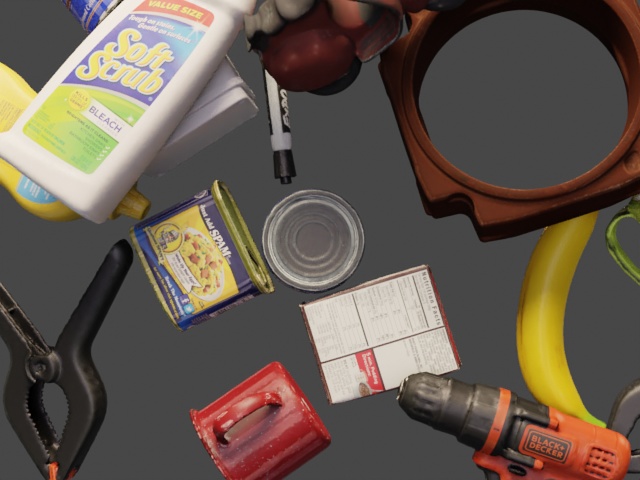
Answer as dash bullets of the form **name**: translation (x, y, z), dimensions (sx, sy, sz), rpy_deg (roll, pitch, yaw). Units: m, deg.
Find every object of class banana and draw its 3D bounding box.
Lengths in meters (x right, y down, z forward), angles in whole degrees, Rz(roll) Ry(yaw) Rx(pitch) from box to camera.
- **banana**: translation (0.192, 0.058, 0.862), dimensions (0.069, 0.037, 0.198), rpy_deg (0, 90, -13)

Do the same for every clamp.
- **clamp**: translation (0.290, 0.122, 0.849), dimensions (0.171, 0.039, 0.120), rpy_deg (-27, 76, 6)
- **clamp**: translation (-0.214, 0.096, 0.881), dimensions (0.165, 0.036, 0.210), rpy_deg (-9, 92, 21)

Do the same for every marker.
- **marker**: translation (-0.035, -0.107, 0.891), dimensions (0.020, 0.020, 0.121), rpy_deg (-7, 88, 4)

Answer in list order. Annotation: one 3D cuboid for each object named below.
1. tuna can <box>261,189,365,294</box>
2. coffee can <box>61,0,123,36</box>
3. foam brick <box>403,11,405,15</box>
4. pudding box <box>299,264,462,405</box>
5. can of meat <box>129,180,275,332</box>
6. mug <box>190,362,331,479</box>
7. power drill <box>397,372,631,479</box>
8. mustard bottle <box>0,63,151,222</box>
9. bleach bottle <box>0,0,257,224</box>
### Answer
- **tuna can**: translation (-0.006, 0.001, 0.875), dimensions (0.086, 0.034, 0.086), rpy_deg (0, 87, -1)
- **coffee can**: translation (-0.184, -0.242, 0.865), dimensions (0.103, 0.103, 0.140), rpy_deg (-40, 86, 3)
- **foam brick**: translation (0.046, -0.221, 0.870), dimensions (0.053, 0.051, 0.078), rpy_deg (-22, 87, 4)
- **pudding box**: translation (0.049, 0.078, 0.871), dimensions (0.113, 0.039, 0.090), rpy_deg (-17, 87, 2)
- **can of meat**: translation (-0.097, 0.015, 0.875), dimensions (0.084, 0.057, 0.102), rpy_deg (-26, 87, 5)
- **mug**: translation (-0.048, 0.147, 0.842), dimensions (0.081, 0.117, 0.093), rpy_deg (-35, 62, -2)
- **power drill**: translation (0.128, 0.208, 0.832), dimensions (0.184, 0.057, 0.188), rpy_deg (18, 98, 6)
- **mustard bottle**: translation (-0.226, -0.070, 0.887), dimensions (0.191, 0.058, 0.096), rpy_deg (29, 86, 5)
- **bleach bottle**: translation (-0.132, -0.140, 0.804), dimensions (0.102, 0.068, 0.251), rpy_deg (35, 87, 8)
